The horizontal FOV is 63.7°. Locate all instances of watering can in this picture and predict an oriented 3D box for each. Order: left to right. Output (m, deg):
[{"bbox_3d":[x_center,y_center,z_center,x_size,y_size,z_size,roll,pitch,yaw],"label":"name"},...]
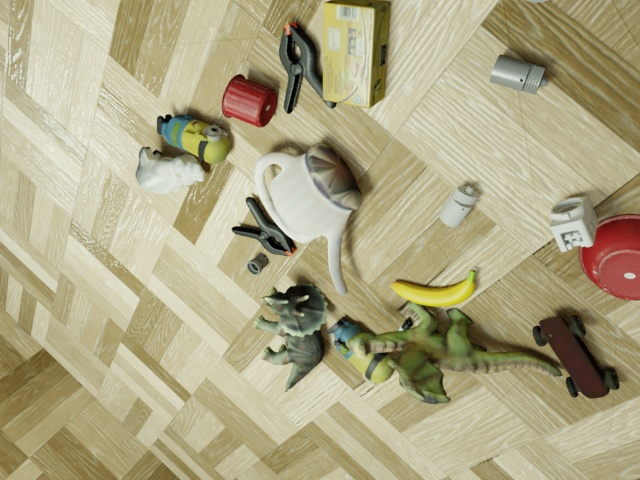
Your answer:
[{"bbox_3d":[0.003,-0.054,1.073,0.347,0.106,0.221,52,132,-3],"label":"watering can"}]

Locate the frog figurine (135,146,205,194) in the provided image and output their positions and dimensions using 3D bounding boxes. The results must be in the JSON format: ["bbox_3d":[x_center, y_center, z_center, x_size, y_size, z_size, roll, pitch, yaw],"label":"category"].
[{"bbox_3d":[-0.357,-0.157,1.250,0.160,0.124,0.135,23,163,9],"label":"frog figurine"}]

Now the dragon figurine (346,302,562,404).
[{"bbox_3d":[0.244,0.245,1.016,0.412,0.247,0.120,15,122,28],"label":"dragon figurine"}]
